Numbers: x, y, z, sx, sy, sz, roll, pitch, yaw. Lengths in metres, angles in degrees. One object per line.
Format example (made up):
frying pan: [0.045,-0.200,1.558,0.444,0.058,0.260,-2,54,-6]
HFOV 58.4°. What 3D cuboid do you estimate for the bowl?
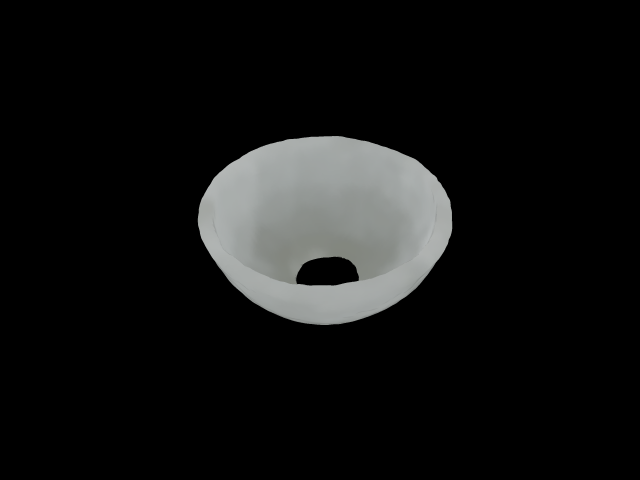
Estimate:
bowl: [0.004,0.001,0.400,0.167,0.075,0.167,0,43,0]
